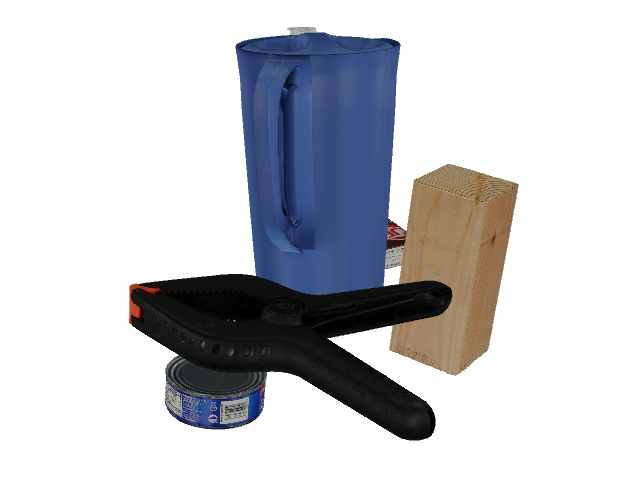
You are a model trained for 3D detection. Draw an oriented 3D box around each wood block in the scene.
[{"bbox_3d":[0.148,0.031,1.192,0.090,0.206,0.090,19,25,28],"label":"wood block"}]

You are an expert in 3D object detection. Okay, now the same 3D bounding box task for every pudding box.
[{"bbox_3d":[0.071,0.010,1.517,0.113,0.039,0.090,-15,27,-22],"label":"pudding box"}]

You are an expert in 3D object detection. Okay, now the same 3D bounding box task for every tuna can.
[{"bbox_3d":[-0.089,0.126,0.906,0.086,0.034,0.086,4,20,-2],"label":"tuna can"}]

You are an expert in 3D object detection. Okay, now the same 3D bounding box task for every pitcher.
[{"bbox_3d":[-0.005,-0.047,0.886,0.149,0.243,0.145,-8,19,-23],"label":"pitcher"}]

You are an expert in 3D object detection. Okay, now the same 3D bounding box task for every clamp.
[{"bbox_3d":[-0.016,0.053,0.676,0.210,0.036,0.164,12,26,13],"label":"clamp"}]

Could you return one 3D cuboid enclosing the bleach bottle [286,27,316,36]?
[{"bbox_3d":[-0.008,-0.090,1.090,0.102,0.251,0.068,-6,15,-17],"label":"bleach bottle"}]
